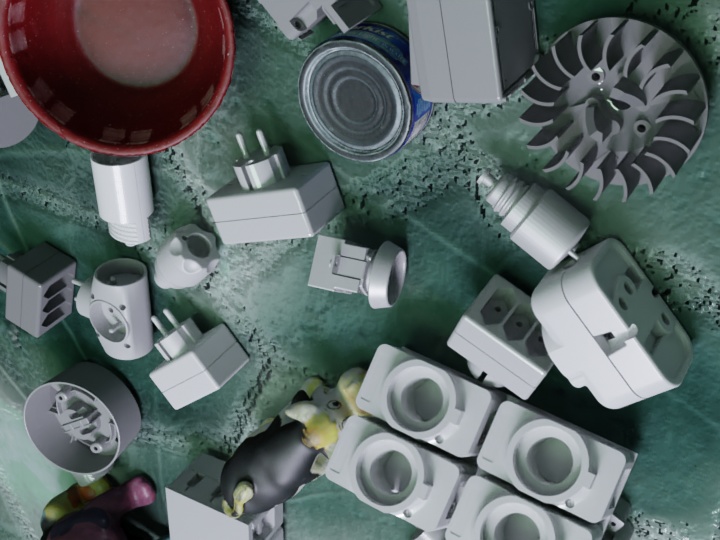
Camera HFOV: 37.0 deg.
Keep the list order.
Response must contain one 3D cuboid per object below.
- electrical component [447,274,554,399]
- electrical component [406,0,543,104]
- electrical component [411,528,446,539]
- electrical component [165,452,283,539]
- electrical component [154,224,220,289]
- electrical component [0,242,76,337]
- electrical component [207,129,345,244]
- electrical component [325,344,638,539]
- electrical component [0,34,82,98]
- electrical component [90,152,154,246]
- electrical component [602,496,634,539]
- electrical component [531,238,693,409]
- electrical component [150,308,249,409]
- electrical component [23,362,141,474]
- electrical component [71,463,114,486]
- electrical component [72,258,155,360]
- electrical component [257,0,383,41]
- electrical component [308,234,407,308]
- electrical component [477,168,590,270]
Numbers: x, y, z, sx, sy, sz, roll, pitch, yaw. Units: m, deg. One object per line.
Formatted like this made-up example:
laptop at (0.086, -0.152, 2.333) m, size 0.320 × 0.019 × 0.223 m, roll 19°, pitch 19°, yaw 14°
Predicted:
electrical component at (0.096, 0.055, 0.733) m, size 0.066 × 0.047 × 0.076 m, roll 35°, pitch 144°, yaw 9°
electrical component at (0.061, -0.149, 0.613) m, size 0.061 × 0.062 × 0.096 m, roll 6°, pitch 121°, yaw 30°
electrical component at (0.066, 0.212, 0.850) m, size 0.074 × 0.052 × 0.138 m, roll 43°, pitch 133°, yaw 2°
electrical component at (-0.120, 0.250, 0.990) m, size 0.089 × 0.062 × 0.150 m, roll 18°, pitch 127°, yaw 23°
electrical component at (-0.142, -0.006, 0.852) m, size 0.043 × 0.043 × 0.062 m, roll 50°, pitch 134°, yaw -4°
electrical component at (-0.301, 0.009, 0.963) m, size 0.077 × 0.047 × 0.065 m, roll 30°, pitch 131°, yaw 14°
electrical component at (-0.066, -0.064, 0.762) m, size 0.083 × 0.047 × 0.075 m, roll -4°, pitch 116°, yaw 35°
electrical component at (0.080, 0.135, 0.744) m, size 0.186 × 0.060 × 0.105 m, roll 23°, pitch 90°, yaw 23°
electrical component at (-0.244, -0.196, 0.778) m, size 0.063 × 0.078 × 0.121 m, roll -16°, pitch 112°, yaw 8°
electrical component at (-0.185, -0.056, 0.848) m, size 0.043 × 0.043 × 0.081 m, roll 16°, pitch 126°, yaw 24°
electrical component at (0.159, 0.201, 0.778) m, size 0.058 × 0.057 × 0.078 m, roll 37°, pitch 132°, yaw 8°
electrical component at (0.155, 0.036, 0.676) m, size 0.059 × 0.054 × 0.095 m, roll -31°, pitch 99°, yaw 42°
electrical component at (-0.145, 0.066, 0.898) m, size 0.066 × 0.047 × 0.076 m, roll -28°, pitch 101°, yaw 42°
electrical component at (-0.258, 0.138, 1.006) m, size 0.099 × 0.064 × 0.099 m, roll 17°, pitch 127°, yaw 24°
electrical component at (-0.276, 0.176, 1.060) m, size 0.040 × 0.040 × 0.078 m, roll -22°, pitch 105°, yaw 40°
electrical component at (-0.216, 0.028, 0.922) m, size 0.079 × 0.044 × 0.077 m, roll 18°, pitch 127°, yaw 24°
electrical component at (-0.030, -0.180, 0.668) m, size 0.081 × 0.042 × 0.064 m, roll 52°, pitch 136°, yaw -5°
electrical component at (0.000, 0.000, 0.756) m, size 0.055 × 0.066 × 0.048 m, roll 12°, pitch 90°, yaw 18°
electrical component at (0.107, -0.035, 0.672) m, size 0.078 × 0.040 × 0.040 m, roll 40°, pitch 132°, yaw 5°
